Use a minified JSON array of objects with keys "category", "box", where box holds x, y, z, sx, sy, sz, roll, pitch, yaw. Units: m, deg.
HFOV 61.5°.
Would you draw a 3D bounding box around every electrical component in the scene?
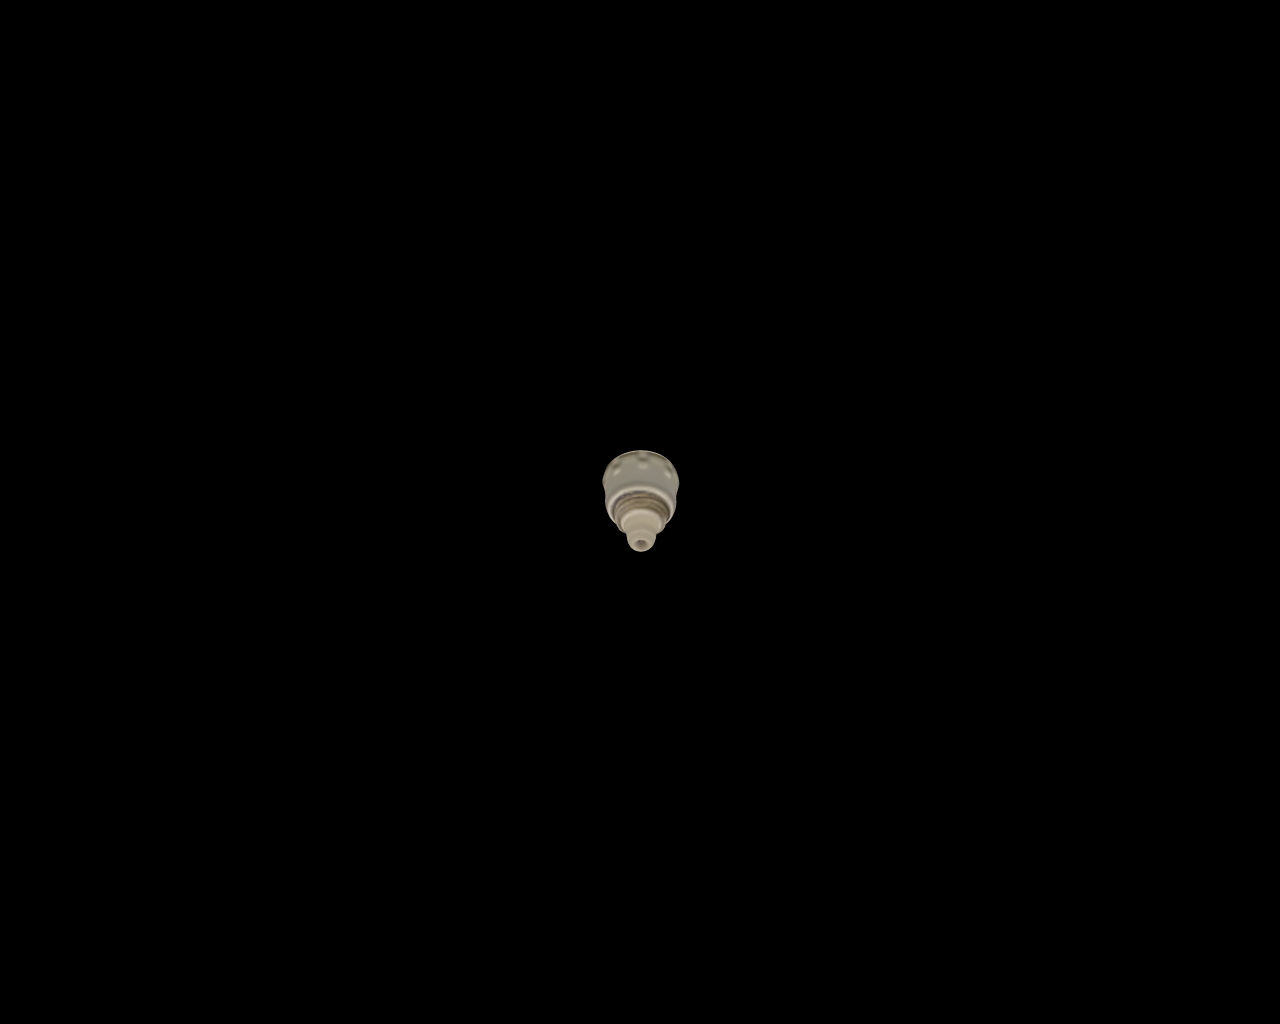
[{"category":"electrical component","box":[0.001,-0.003,0.650,0.048,0.062,0.048,0,-43,0]}]
